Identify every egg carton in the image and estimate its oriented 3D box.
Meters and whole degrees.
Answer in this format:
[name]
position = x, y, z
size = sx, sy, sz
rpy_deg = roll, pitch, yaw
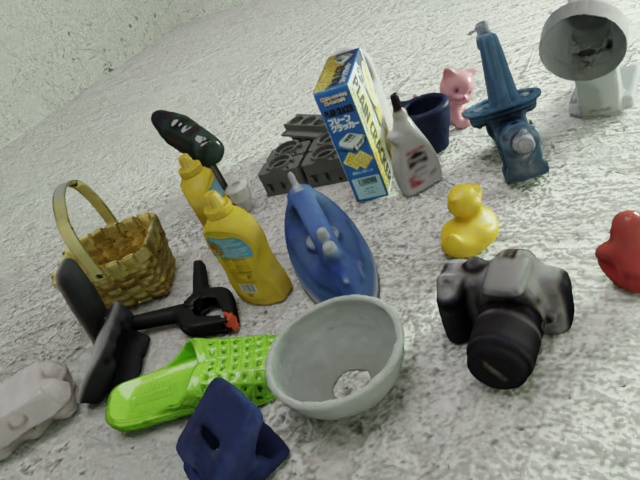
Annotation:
[egg carton]
position = -0.428, 0.244, 0.828
size = 0.150, 0.069, 0.107
rpy_deg = -33, 33, -13

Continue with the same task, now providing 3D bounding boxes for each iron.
[iron]
position = 0.007, 0.003, 0.811
size = 0.118, 0.142, 0.257
rpy_deg = -27, 32, -2

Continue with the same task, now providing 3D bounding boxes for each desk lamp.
[desk lamp]
position = 0.425, -0.301, 0.896
size = 0.117, 0.214, 0.203
rpy_deg = 0, 40, 34

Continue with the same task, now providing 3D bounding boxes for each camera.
[camera]
position = 0.186, 0.081, 0.616
size = 0.142, 0.101, 0.137
rpy_deg = 0, 40, 34

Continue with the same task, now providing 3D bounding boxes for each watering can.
[watering can]
position = 0.074, -0.294, 1.142
size = 0.101, 0.194, 0.172
rpy_deg = -26, 32, -2

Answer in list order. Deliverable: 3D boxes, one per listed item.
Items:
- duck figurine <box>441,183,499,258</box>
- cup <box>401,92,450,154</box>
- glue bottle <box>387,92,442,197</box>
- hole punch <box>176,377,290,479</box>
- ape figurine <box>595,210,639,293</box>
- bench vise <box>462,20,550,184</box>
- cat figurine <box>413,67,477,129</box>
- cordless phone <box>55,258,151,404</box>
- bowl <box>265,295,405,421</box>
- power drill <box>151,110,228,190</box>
[duck figurine]
position = 0.198, -0.034, 0.786
size = 0.077, 0.086, 0.105
rpy_deg = 8, 45, 41
[cup]
position = 0.187, -0.205, 1.032
size = 0.092, 0.095, 0.117
rpy_deg = -37, 34, -18
[glue bottle]
position = 0.141, -0.157, 0.920
size = 0.078, 0.173, 0.037
rpy_deg = -32, 33, -10
[hole punch]
position = -0.104, 0.220, 0.621
size = 0.101, 0.091, 0.108
rpy_deg = -41, 35, -23
[ape figurine]
position = 0.342, 0.006, 0.626
size = 0.077, 0.092, 0.076
rpy_deg = -2, 39, 32
[bench vise]
position = 0.286, -0.210, 0.854
size = 0.121, 0.220, 0.207
rpy_deg = -27, 32, -2
[cat figurine]
position = 0.236, -0.267, 1.066
size = 0.127, 0.118, 0.067
rpy_deg = -14, 34, 18
[cordless phone]
position = -0.336, 0.128, 0.823
size = 0.094, 0.185, 0.147
rpy_deg = -22, 32, 5
[bowl]
position = 0.026, 0.145, 0.657
size = 0.167, 0.075, 0.167
rpy_deg = -18, 33, 12
[power drill]
position = -0.244, -0.157, 1.148
size = 0.076, 0.209, 0.228
rpy_deg = -39, 35, -21
